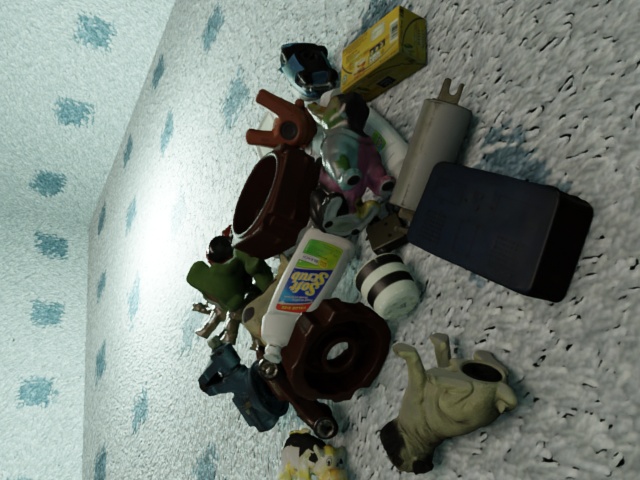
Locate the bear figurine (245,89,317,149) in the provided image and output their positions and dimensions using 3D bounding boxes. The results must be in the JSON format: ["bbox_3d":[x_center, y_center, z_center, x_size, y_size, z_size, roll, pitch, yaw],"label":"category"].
[{"bbox_3d":[-0.068,-0.248,1.133,0.196,0.132,0.120,-77,5,-71],"label":"bear figurine"}]

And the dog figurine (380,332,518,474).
[{"bbox_3d":[0.165,0.240,0.703,0.172,0.121,0.190,28,117,60],"label":"dog figurine"}]

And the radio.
[{"bbox_3d":[0.225,-0.020,0.706,0.230,0.073,0.131,29,103,55],"label":"radio"}]

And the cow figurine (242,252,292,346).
[{"bbox_3d":[-0.068,0.103,1.026,0.127,0.085,0.195,32,68,36],"label":"cow figurine"}]

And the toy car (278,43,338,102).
[{"bbox_3d":[-0.027,-0.365,1.204,0.102,0.109,0.162,106,144,-52],"label":"toy car"}]

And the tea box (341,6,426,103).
[{"bbox_3d":[0.114,-0.336,0.990,0.170,0.068,0.098,-18,64,55],"label":"tea box"}]

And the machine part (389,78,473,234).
[{"bbox_3d":[0.170,-0.123,0.822,0.079,0.079,0.243,29,104,57],"label":"machine part"}]

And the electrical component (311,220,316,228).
[{"bbox_3d":[-0.002,-0.003,1.098,0.063,0.021,0.094,-64,35,21],"label":"electrical component"}]

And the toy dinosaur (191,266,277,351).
[{"bbox_3d":[-0.163,0.147,1.223,0.472,0.105,0.198,-2,73,46],"label":"toy dinosaur"}]

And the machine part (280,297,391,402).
[{"bbox_3d":[0.026,0.175,0.859,0.056,0.179,0.179,43,116,57],"label":"machine part"}]

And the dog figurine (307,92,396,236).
[{"bbox_3d":[0.033,-0.139,0.912,0.191,0.108,0.219,-58,39,41],"label":"dog figurine"}]

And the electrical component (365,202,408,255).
[{"bbox_3d":[0.111,-0.005,0.907,0.078,0.045,0.102,-32,50,13],"label":"electrical component"}]

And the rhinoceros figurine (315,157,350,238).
[{"bbox_3d":[0.032,-0.088,1.037,0.112,0.073,0.190,125,141,-47],"label":"rhinoceros figurine"}]

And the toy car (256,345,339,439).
[{"bbox_3d":[-0.045,0.264,0.926,0.053,0.202,0.089,-44,4,0],"label":"toy car"}]

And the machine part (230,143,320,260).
[{"bbox_3d":[-0.094,-0.075,1.054,0.201,0.087,0.201,-24,50,54],"label":"machine part"}]

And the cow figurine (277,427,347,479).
[{"bbox_3d":[-0.007,0.379,0.936,0.167,0.068,0.098,-24,53,51],"label":"cow figurine"}]

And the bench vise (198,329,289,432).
[{"bbox_3d":[-0.113,0.256,1.060,0.241,0.129,0.223,-31,83,19],"label":"bench vise"}]

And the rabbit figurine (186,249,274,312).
[{"bbox_3d":[-0.175,0.058,1.139,0.159,0.121,0.170,13,61,41],"label":"rabbit figurine"}]

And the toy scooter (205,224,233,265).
[{"bbox_3d":[-0.221,0.013,1.348,0.184,0.075,0.135,-48,-5,-33],"label":"toy scooter"}]
